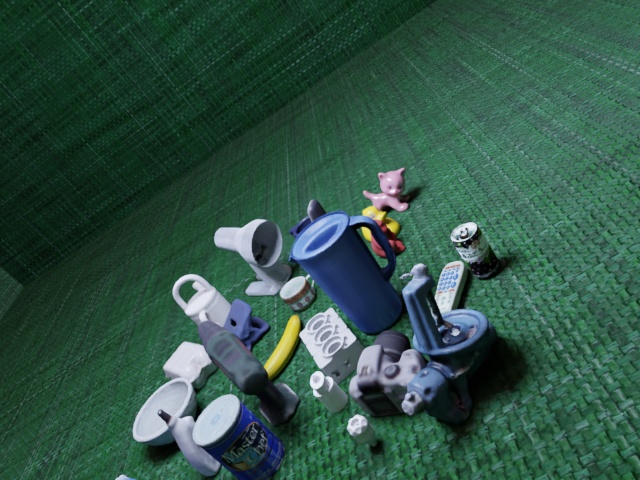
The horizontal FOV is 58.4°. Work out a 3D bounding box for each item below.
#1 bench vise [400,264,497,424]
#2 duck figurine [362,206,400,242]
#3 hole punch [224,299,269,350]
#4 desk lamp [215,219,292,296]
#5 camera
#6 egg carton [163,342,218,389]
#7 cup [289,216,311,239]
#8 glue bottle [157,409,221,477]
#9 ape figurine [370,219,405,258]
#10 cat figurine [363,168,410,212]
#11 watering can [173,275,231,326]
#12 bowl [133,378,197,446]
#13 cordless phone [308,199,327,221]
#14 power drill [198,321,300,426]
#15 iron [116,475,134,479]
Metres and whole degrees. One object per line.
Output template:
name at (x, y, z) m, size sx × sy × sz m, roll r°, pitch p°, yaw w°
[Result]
bench vise at (0.181, 0.156, 0.862) m, size 0.121 × 0.220 × 0.207 m, roll -17°, pitch 33°, yaw 37°
duck figurine at (0.136, -0.045, 1.410) m, size 0.104 × 0.086 × 0.078 m, roll -3°, pitch 42°, yaw 50°
hole punch at (-0.195, 0.211, 1.410) m, size 0.101 × 0.091 × 0.108 m, roll -47°, pitch 27°, yaw -17°
desk lamp at (-0.170, 0.045, 1.509) m, size 0.202 × 0.214 × 0.118 m, roll -9°, pitch 38°, yaw 45°
camera at (0.125, 0.213, 0.979) m, size 0.142 × 0.101 × 0.137 m, roll -21°, pitch 31°, yaw 32°
egg carton at (-0.323, 0.313, 1.432) m, size 0.149 × 0.069 × 0.107 m, roll -3°, pitch 42°, yaw 50°
cup at (-0.021, -0.006, 1.540) m, size 0.117 × 0.095 × 0.092 m, roll -12°, pitch 36°, yaw 42°
glue bottle at (-0.252, 0.380, 1.108) m, size 0.037 × 0.173 × 0.078 m, roll -23°, pitch 29°, yaw 28°
ape figurine at (0.146, -0.009, 1.330) m, size 0.076 × 0.092 × 0.078 m, roll -20°, pitch 31°, yaw 33°
cat figurine at (0.172, -0.127, 1.462) m, size 0.127 × 0.118 × 0.067 m, roll -22°, pitch 30°, yaw 29°
watering can at (-0.308, 0.168, 1.507) m, size 0.101 × 0.194 × 0.172 m, roll -46°, pitch 27°, yaw -15°
bowl at (-0.336, 0.401, 1.296) m, size 0.167 × 0.075 × 0.167 m, roll -30°, pitch 27°, yaw 17°
cordless phone at (0.013, 0.005, 1.372) m, size 0.094 × 0.185 × 0.147 m, roll -24°, pitch 29°, yaw 27°
power drill at (-0.141, 0.261, 1.120) m, size 0.076 × 0.209 × 0.228 m, roll -45°, pitch 26°, yaw -14°
iron at (-0.324, 0.496, 1.047) m, size 0.119 × 0.142 × 0.257 m, roll -46°, pitch 27°, yaw -16°
